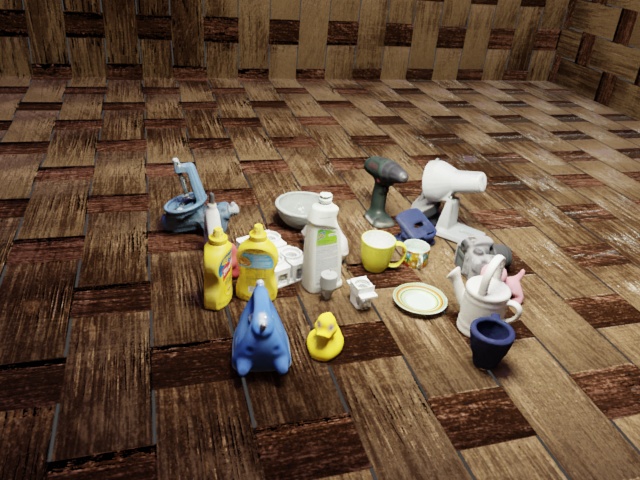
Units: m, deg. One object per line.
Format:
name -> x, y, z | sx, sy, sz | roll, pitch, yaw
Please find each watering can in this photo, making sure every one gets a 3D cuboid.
watering can -> 0.364, 0.119, 1.275 | 0.172, 0.194, 0.101 | 13, 30, 13

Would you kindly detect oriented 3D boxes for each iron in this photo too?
iron -> -0.122, 0.160, 1.178 | 0.119, 0.141, 0.258 | 0, 30, -9

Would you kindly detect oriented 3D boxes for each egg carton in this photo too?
egg carton -> 0.014, 0.006, 1.548 | 0.107, 0.069, 0.150 | -5, 31, -18

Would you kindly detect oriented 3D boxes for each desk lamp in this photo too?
desk lamp -> 0.395, -0.115, 1.676 | 0.202, 0.214, 0.118 | 23, 34, 29

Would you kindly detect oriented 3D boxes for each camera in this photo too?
camera -> 0.442, 0.046, 1.512 | 0.137, 0.101, 0.143 | -1, 30, -11

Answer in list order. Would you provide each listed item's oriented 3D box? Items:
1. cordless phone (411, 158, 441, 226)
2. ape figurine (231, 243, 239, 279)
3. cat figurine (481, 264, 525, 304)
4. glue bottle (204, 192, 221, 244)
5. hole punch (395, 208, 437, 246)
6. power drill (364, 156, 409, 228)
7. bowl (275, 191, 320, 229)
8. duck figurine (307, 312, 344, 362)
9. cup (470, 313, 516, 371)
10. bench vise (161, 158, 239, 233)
cordless phone -> 0.333, -0.150, 1.757 | 0.094, 0.185, 0.147 | 9, 30, 8
ape figurine -> -0.223, 0.048, 1.412 | 0.076, 0.092, 0.078 | 8, 29, 6
cat figurine -> 0.444, 0.097, 1.405 | 0.128, 0.118, 0.067 | -1, 30, -11
glue bottle -> -0.279, -0.045, 1.484 | 0.037, 0.173, 0.078 | -10, 33, -25
hole punch -> 0.274, -0.031, 1.632 | 0.109, 0.091, 0.100 | -20, 38, -38
power drill -> 0.192, -0.147, 1.705 | 0.076, 0.208, 0.229 | -6, 31, -19
bowl -> -0.050, -0.078, 1.680 | 0.167, 0.075, 0.167 | 4, 29, -2
duck figurine -> 0.013, 0.191, 1.202 | 0.077, 0.086, 0.104 | 11, 30, 10
cup -> 0.355, 0.216, 1.203 | 0.091, 0.095, 0.118 | 14, 30, 15
bench vise -> -0.329, -0.119, 1.560 | 0.208, 0.220, 0.121 | -4, 30, -15
